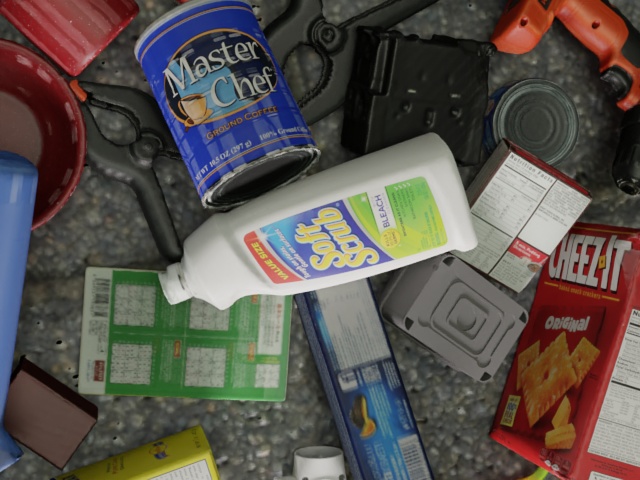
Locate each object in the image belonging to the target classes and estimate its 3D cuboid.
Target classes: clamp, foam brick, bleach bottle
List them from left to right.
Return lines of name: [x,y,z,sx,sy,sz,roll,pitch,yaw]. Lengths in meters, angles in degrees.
foam brick: [-0.228,0.143,0.877,0.078,0.053,0.051,37,86,-11]
clamp: [-0.146,-0.063,0.886,0.171,0.039,0.120,31,67,-9]
bleach bottle: [-0.006,0.001,0.865,0.251,0.068,0.102,-21,114,-2]
clamp: [0.012,-0.176,0.916,0.164,0.036,0.210,20,93,-18]

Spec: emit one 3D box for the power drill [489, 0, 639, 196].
power drill: [0.242,-0.152,0.931,0.187,0.057,0.184,33,62,-12]

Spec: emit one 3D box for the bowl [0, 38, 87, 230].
bowl: [-0.269,-0.080,0.855,0.162,0.055,0.162,-1,93,-11]

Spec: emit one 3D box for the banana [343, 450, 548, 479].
banana: [0.112,0.223,0.961,0.197,0.037,0.069,9,73,-13]

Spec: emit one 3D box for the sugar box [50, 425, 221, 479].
sugar box: [-0.171,0.208,0.872,0.176,0.093,0.048,-16,96,-11]

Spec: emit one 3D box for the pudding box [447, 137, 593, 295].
pudding box: [0.169,-0.020,0.938,0.090,0.039,0.114,30,108,-11]

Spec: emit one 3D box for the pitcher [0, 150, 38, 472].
pitcher: [-0.291,0.048,0.777,0.148,0.145,0.243,6,99,-45]

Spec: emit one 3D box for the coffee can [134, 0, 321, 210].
coffee can: [-0.074,-0.109,0.848,0.102,0.103,0.140,-23,79,-9]

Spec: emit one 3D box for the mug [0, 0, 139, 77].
mug: [-0.194,-0.192,0.855,0.081,0.093,0.117,44,48,-16]

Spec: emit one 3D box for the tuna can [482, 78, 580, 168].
tuna can: [0.188,-0.102,0.957,0.086,0.034,0.086,-1,93,-11]

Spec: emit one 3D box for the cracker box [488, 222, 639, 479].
cracker box: [0.232,0.095,0.911,0.072,0.164,0.214,17,90,-14]

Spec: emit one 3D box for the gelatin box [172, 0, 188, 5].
gelatin box: [-0.111,-0.248,0.891,0.073,0.030,0.089,38,85,-10]
